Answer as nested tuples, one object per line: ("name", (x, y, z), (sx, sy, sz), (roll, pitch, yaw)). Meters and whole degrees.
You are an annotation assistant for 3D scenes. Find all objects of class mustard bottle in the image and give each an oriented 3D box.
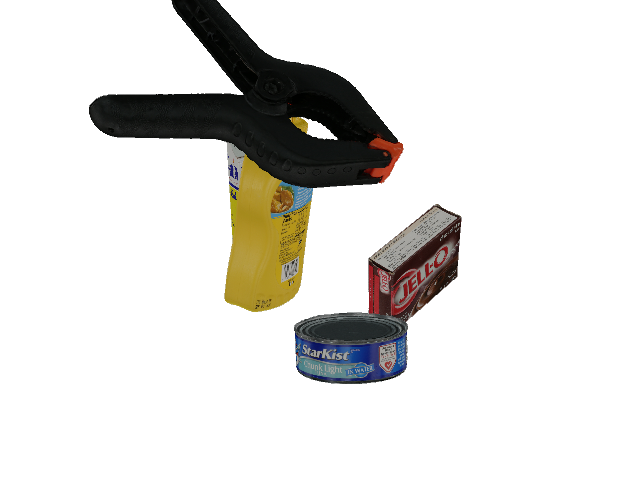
("mustard bottle", (-0.041, -0.037, 0.969), (0.058, 0.192, 0.096), (19, 23, 24))

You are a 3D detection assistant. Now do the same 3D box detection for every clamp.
("clamp", (-0.041, -0.072, 0.602), (0.171, 0.120, 0.039), (31, -28, 6))

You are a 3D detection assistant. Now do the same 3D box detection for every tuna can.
("tuna can", (0.023, 0.080, 0.803), (0.086, 0.034, 0.086), (-1, 10, 0))

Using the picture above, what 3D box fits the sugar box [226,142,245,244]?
("sugar box", (-0.088, -0.037, 1.331), (0.048, 0.176, 0.093), (-9, 24, -11))

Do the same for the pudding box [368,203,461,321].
("pudding box", (0.097, 0.028, 1.103), (0.039, 0.090, 0.113), (31, 54, 29))
